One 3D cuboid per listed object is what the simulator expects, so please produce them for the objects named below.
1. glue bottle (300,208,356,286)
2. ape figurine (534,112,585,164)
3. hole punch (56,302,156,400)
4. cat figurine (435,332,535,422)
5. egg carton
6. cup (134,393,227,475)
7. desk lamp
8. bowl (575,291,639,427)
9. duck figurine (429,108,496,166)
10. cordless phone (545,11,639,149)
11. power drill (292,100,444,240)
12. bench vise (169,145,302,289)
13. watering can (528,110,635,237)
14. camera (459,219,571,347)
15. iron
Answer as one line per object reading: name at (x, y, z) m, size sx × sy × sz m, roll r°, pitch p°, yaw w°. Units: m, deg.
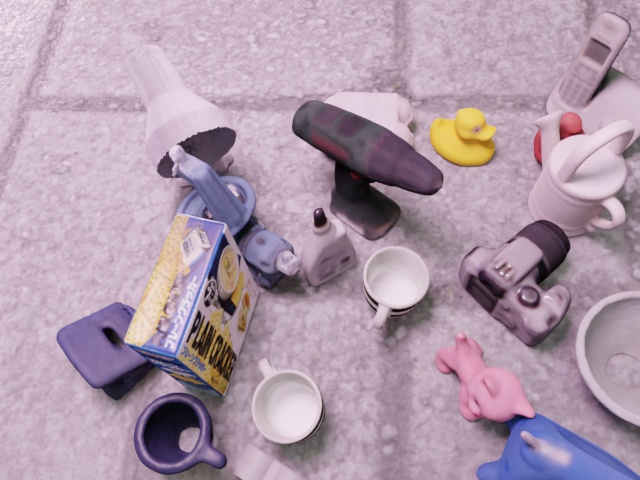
glue bottle at (0.007, 0.003, 0.756) m, size 0.078 × 0.173 × 0.037 m, roll -28°, pitch 65°, yaw -8°
ape figurine at (0.358, -0.152, 0.847) m, size 0.078 × 0.092 × 0.076 m, roll -18°, pitch 64°, yaw -4°
hole punch at (-0.275, 0.139, 0.760) m, size 0.101 × 0.091 × 0.108 m, roll -42°, pitch 68°, yaw -14°
cat figurine at (0.197, 0.168, 0.691) m, size 0.067 × 0.118 × 0.127 m, roll -24°, pitch 65°, yaw -7°
egg carton at (0.071, -0.176, 0.895) m, size 0.150 × 0.069 × 0.107 m, roll 2°, pitch 64°, yaw 6°
cup at (-0.155, 0.245, 0.696) m, size 0.117 × 0.095 × 0.092 m, roll 24°, pitch 69°, yaw 16°
desk lamp at (-0.202, -0.163, 0.832) m, size 0.118 × 0.214 × 0.203 m, roll -29°, pitch 65°, yaw -9°
bowl at (0.391, 0.152, 0.706) m, size 0.167 × 0.075 × 0.167 m, roll -2°, pitch 64°, yaw 4°
duck figurine at (0.219, -0.167, 0.869) m, size 0.104 × 0.086 × 0.077 m, roll 25°, pitch 69°, yaw 16°
cordless phone at (0.421, -0.225, 0.825) m, size 0.147 × 0.185 × 0.094 m, roll 39°, pitch 73°, yaw 21°
power drill at (0.063, -0.088, 0.776) m, size 0.229 × 0.208 × 0.076 m, roll 37°, pitch 72°, yaw 20°
bench vise at (-0.111, -0.038, 0.760) m, size 0.207 × 0.220 × 0.121 m, roll 16°, pitch 67°, yaw 12°
watering can at (0.345, -0.095, 0.764) m, size 0.172 × 0.194 × 0.101 m, roll 39°, pitch 73°, yaw 21°
camera at (0.278, 0.042, 0.755) m, size 0.137 × 0.101 × 0.143 m, roll -38°, pitch 67°, yaw -13°
iron at (0.311, 0.275, 0.616) m, size 0.257 × 0.141 × 0.119 m, roll 25°, pitch 69°, yaw 16°
